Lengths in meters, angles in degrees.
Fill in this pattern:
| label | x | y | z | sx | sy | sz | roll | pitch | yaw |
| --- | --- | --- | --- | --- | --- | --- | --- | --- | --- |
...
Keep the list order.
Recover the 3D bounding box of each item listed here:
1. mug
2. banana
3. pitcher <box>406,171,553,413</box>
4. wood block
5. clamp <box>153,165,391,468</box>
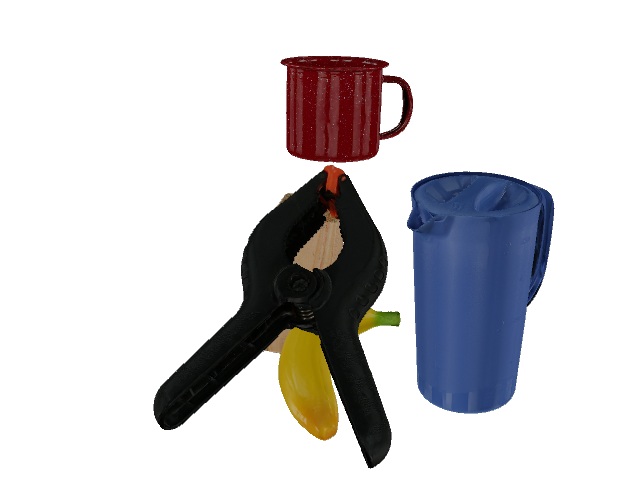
| label | x | y | z | sx | sy | sz | roll | pitch | yaw |
| --- | --- | --- | --- | --- | --- | --- | --- | --- | --- |
| mug | 0.023 | -0.115 | 0.927 | 0.117 | 0.081 | 0.093 | -2 | 16 | -13 |
| banana | 0.005 | 0.083 | 0.792 | 0.070 | 0.037 | 0.197 | 7 | 24 | 16 |
| pitcher | 0.169 | 0.054 | 1.138 | 0.149 | 0.243 | 0.145 | 4 | 24 | 10 |
| wood block | -0.023 | 0.049 | 1.486 | 0.090 | 0.206 | 0.090 | 10 | 22 | 8 |
| clamp | -0.001 | 0.039 | 0.558 | 0.120 | 0.171 | 0.039 | 19 | -27 | 12 |
